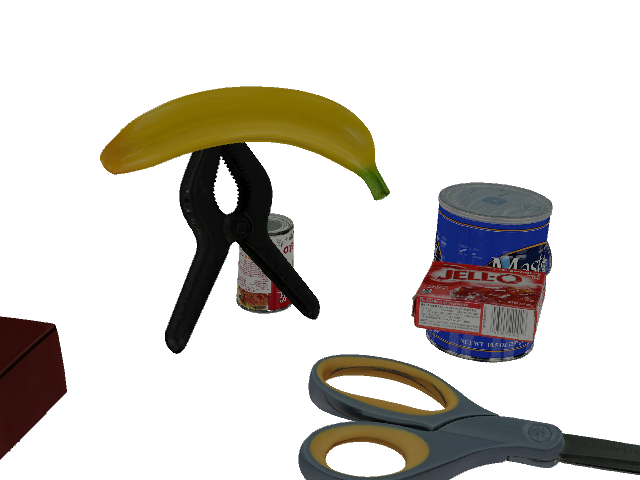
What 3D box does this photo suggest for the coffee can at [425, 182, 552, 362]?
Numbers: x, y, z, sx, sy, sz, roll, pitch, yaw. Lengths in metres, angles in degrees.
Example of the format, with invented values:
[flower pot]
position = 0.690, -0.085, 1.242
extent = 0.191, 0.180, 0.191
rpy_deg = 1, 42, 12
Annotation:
[coffee can]
position = 0.155, 0.028, 0.990
extent = 0.103, 0.140, 0.103
rpy_deg = 3, 20, -1

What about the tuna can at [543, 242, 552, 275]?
[tuna can]
position = 0.224, 0.010, 1.223
extent = 0.033, 0.086, 0.086
rpy_deg = -26, 10, -21

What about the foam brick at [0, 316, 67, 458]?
[foam brick]
position = -0.203, 0.089, 0.664
extent = 0.053, 0.051, 0.078
rpy_deg = 7, 29, 21

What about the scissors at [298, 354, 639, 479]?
[scissors]
position = 0.079, 0.095, 0.448
extent = 0.202, 0.016, 0.096
rpy_deg = 16, 34, 23

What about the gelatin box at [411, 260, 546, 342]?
[gelatin box]
position = 0.119, 0.043, 0.791
extent = 0.089, 0.030, 0.073
rpy_deg = 7, 20, 16

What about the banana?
[banana]
position = -0.045, -0.071, 0.710
extent = 0.197, 0.069, 0.037
rpy_deg = 4, -23, -15

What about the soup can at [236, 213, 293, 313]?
[soup can]
position = -0.066, 0.026, 1.261
extent = 0.068, 0.102, 0.068
rpy_deg = 1, 23, -1

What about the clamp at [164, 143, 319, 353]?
[clamp]
position = -0.074, -0.007, 0.992
extent = 0.164, 0.210, 0.036
rpy_deg = -3, 0, -36
